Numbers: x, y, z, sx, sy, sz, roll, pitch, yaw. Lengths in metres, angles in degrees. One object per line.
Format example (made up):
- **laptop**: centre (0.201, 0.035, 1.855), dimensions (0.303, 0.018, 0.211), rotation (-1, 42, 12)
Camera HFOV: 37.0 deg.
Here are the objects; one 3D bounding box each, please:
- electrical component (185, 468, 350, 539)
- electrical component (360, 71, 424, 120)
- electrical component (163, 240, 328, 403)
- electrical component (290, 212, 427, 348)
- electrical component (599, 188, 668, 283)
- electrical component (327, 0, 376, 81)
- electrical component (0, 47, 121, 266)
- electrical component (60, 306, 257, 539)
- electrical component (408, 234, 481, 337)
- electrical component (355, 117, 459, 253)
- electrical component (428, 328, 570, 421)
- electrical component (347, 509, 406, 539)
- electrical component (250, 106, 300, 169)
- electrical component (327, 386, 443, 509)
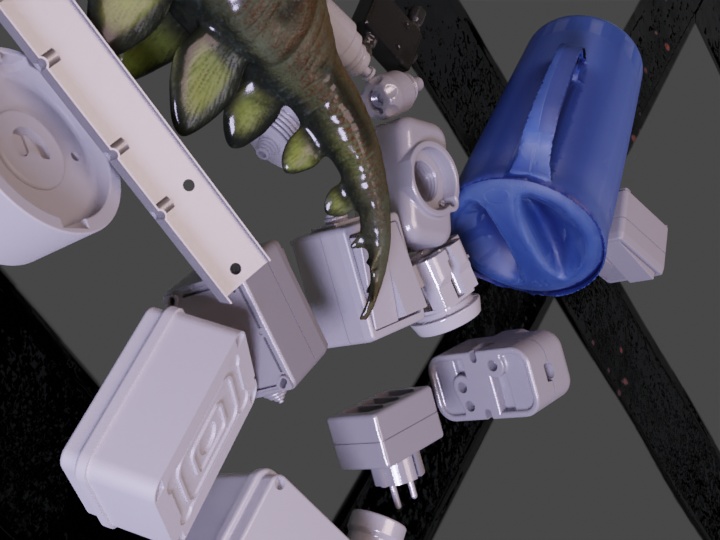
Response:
- **electrical component**: centre (-0.053, 0.183, 0.661), dimensions (0.113, 0.057, 0.078), rotation (50, 50, -28)
- **electrical component**: centre (0.029, -0.138, 0.835), dimensions (0.061, 0.035, 0.035), rotation (-30, 104, -49)
- **electrical component**: centre (-0.065, 0.037, 0.672), dimensions (0.096, 0.062, 0.061), rotation (65, 32, -14)
- **electrical component**: centre (0.000, 0.000, 0.754), dimensions (0.062, 0.061, 0.096), rotation (-20, 96, -47)
- **electrical component**: centre (0.239, -0.030, 1.015), dimensions (0.096, 0.062, 0.061), rotation (33, 59, -38)
- **electrical component**: centre (-0.018, -0.166, 0.786), dimensions (0.078, 0.040, 0.040), rotation (38, 56, -36)
- **electrical component**: centre (-0.186, -0.054, 0.562), dimensions (0.108, 0.060, 0.108), rotation (44, 30, -34)
- **electrical component**: centre (-0.109, 0.086, 0.600), dimensions (0.078, 0.057, 0.113), rotation (86, 24, -53)
- **electrical component**: centre (0.057, 0.014, 0.816), dimensions (0.078, 0.058, 0.057), rotation (-34, 103, -45)
- **electrical component**: centre (0.034, -0.063, 0.806), dimensions (0.054, 0.059, 0.095), rotation (7, 76, -46)
- **electrical component**: centre (0.109, 0.080, 0.828), dimensions (0.059, 0.095, 0.053), rotation (-21, 97, -47)
- **electrical component**: centre (0.006, 0.192, 0.736), dimensions (0.040, 0.040, 0.046), rotation (37, 63, -36)
- **electrical component**: centre (-0.049, -0.105, 0.738), dimensions (0.043, 0.043, 0.081), rotation (51, 49, -26)
- **electrical component**: centre (0.023, 0.129, 0.761), dimensions (0.066, 0.047, 0.076), rotation (-20, 96, -47)
